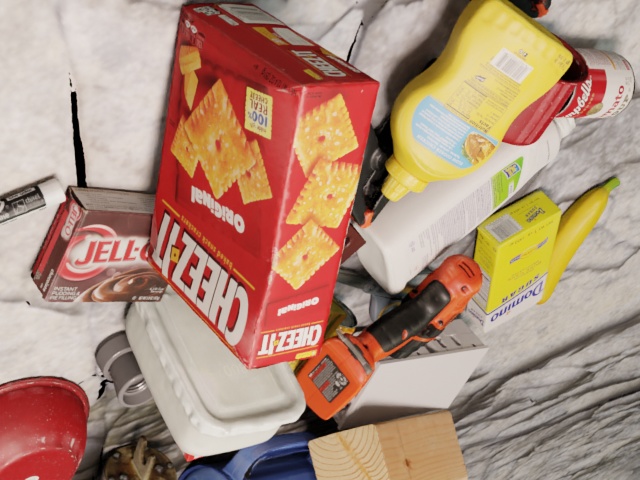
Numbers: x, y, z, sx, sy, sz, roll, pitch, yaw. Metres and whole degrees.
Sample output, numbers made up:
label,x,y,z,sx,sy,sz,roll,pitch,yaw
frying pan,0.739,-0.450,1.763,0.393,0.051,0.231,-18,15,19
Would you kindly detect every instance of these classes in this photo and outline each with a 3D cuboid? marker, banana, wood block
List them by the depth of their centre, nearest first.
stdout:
label,x,y,z,sx,sy,sz,roll,pitch,yaw
marker,-0.244,-0.015,0.773,0.121,0.020,0.020,-24,144,-21
wood block,0.085,0.258,1.245,0.090,0.091,0.205,-21,166,27
banana,0.301,0.010,1.303,0.069,0.037,0.198,-2,132,-41

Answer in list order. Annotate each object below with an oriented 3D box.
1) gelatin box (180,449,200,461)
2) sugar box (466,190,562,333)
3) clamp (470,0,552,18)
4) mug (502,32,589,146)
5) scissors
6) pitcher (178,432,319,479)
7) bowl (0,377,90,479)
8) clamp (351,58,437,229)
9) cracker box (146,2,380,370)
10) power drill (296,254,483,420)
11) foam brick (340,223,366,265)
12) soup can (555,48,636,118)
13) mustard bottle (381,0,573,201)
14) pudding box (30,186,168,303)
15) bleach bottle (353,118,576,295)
label,x,y,z,sx,sy,sz,roll,pitch,yaw
gelatin box,-0.104,0.191,1.139,0.089,0.030,0.073,-13,138,-33
sugar box,0.224,0.029,1.246,0.093,0.048,0.176,-28,144,-17
clamp,0.139,-0.238,0.859,0.164,0.036,0.210,-38,147,-1
mug,0.172,-0.143,0.968,0.117,0.093,0.082,16,129,-16
scissors,0.050,0.062,1.145,0.201,0.016,0.096,-1,131,-43
pitcher,-0.040,0.300,1.246,0.149,0.145,0.242,-22,167,42
bowl,-0.273,0.199,0.964,0.162,0.055,0.162,-25,144,-20
clamp,0.060,-0.089,0.960,0.120,0.039,0.171,-18,140,-22
cracker box,-0.051,-0.042,0.759,0.071,0.164,0.214,-7,123,-35
power drill,0.063,0.102,1.064,0.187,0.057,0.185,-33,165,-36
foam brick,-0.006,0.001,0.988,0.078,0.051,0.053,-42,147,3
soup can,0.251,-0.152,1.039,0.102,0.069,0.069,-5,134,-41
mustard bottle,0.116,-0.109,0.900,0.096,0.058,0.192,29,112,-23
pudding box,-0.163,0.006,0.855,0.113,0.039,0.090,1,128,-45
bleach bottle,0.151,-0.052,1.068,0.250,0.068,0.102,-34,151,-13
